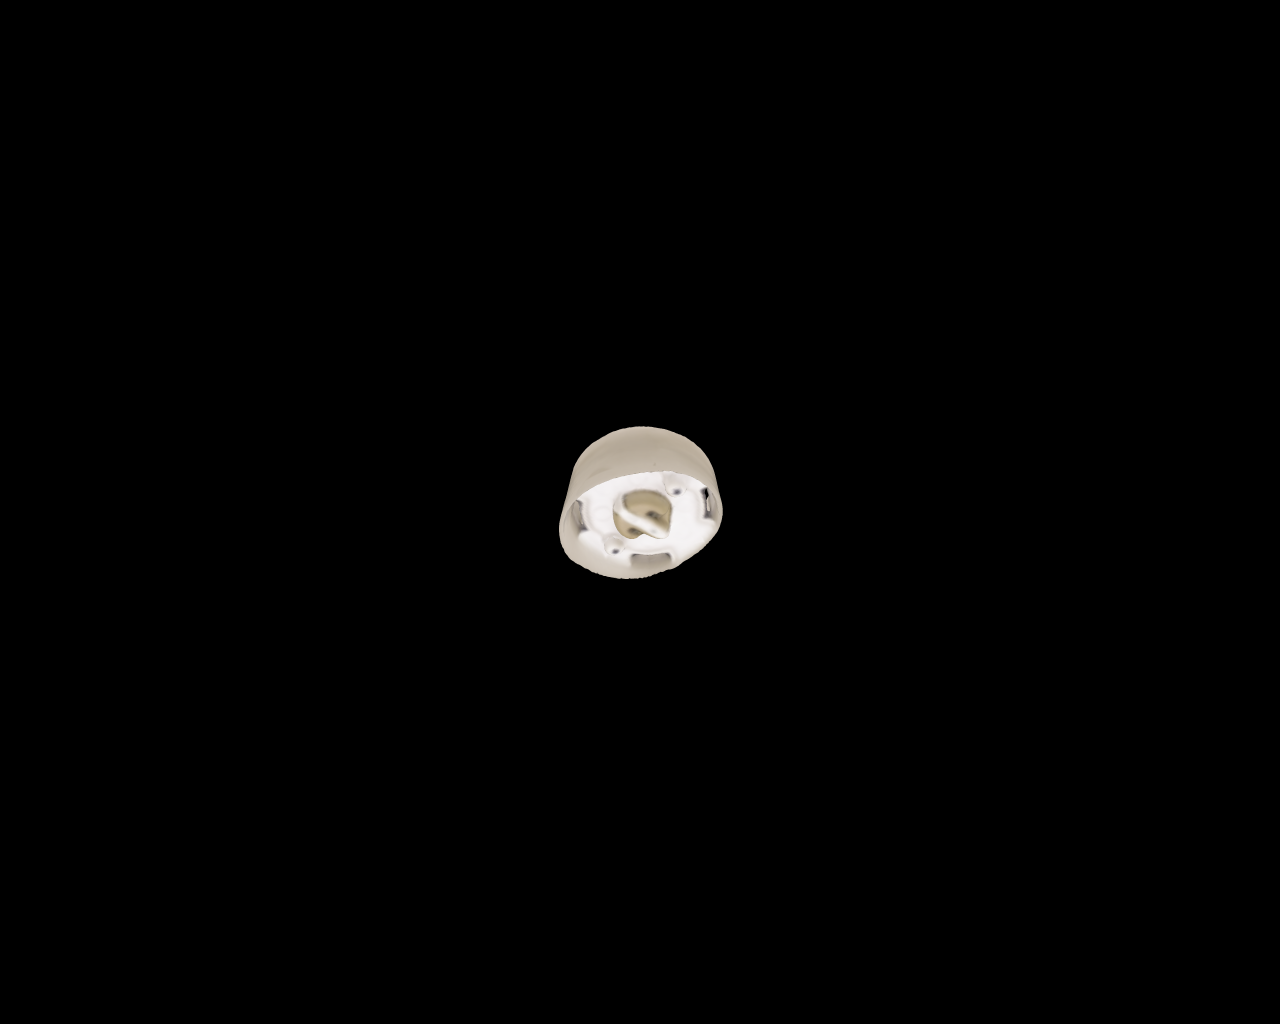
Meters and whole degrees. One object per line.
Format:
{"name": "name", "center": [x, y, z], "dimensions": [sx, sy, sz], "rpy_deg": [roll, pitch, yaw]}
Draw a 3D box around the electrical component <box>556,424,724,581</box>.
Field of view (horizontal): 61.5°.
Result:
{"name": "electrical component", "center": [0.001, -0.003, 0.650], "dimensions": [0.099, 0.099, 0.064], "rpy_deg": [0, 41, 0]}
